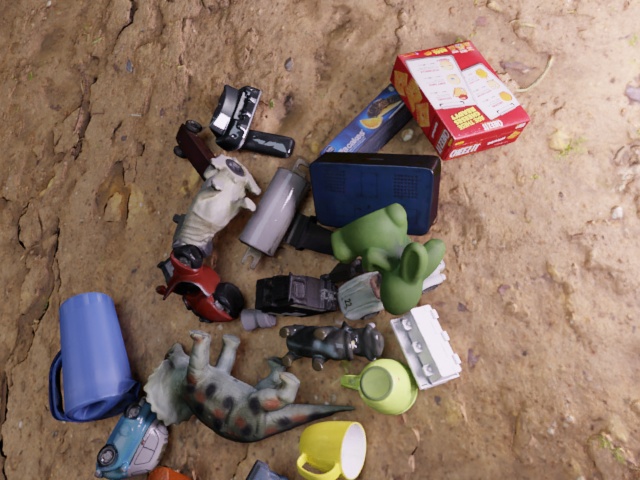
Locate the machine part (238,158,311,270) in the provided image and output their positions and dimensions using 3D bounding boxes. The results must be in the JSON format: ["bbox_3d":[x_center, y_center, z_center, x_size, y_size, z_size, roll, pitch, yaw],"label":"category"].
[{"bbox_3d":[-0.090,-0.055,1.073,0.079,0.079,0.243,25,83,26],"label":"machine part"}]

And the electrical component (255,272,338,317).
[{"bbox_3d":[-0.051,0.102,0.972,0.134,0.115,0.058,-16,63,46],"label":"electrical component"}]

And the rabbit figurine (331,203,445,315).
[{"bbox_3d":[0.127,0.034,0.881,0.159,0.121,0.170,-27,82,41],"label":"rabbit figurine"}]

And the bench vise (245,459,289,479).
[{"bbox_3d":[-0.012,0.445,0.839,0.240,0.223,0.129,32,66,-5],"label":"bench vise"}]

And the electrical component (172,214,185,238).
[{"bbox_3d":[-0.271,-0.023,1.150,0.102,0.045,0.078,14,91,25],"label":"electrical component"}]

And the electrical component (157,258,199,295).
[{"bbox_3d":[-0.279,0.080,1.116,0.075,0.047,0.119,-36,62,6],"label":"electrical component"}]

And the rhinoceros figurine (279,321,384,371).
[{"bbox_3d":[0.018,0.182,0.940,0.190,0.112,0.073,-5,87,32],"label":"rhinoceros figurine"}]

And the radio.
[{"bbox_3d":[0.101,-0.087,0.981,0.230,0.073,0.131,7,116,24],"label":"radio"}]

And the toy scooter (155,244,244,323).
[{"bbox_3d":[-0.245,0.101,1.052,0.135,0.075,0.183,-32,107,24],"label":"toy scooter"}]

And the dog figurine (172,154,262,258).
[{"bbox_3d":[-0.225,-0.064,1.083,0.190,0.121,0.172,-42,20,26],"label":"dog figurine"}]

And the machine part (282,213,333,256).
[{"bbox_3d":[-0.002,-0.003,1.045,0.139,0.039,0.084,24,76,27],"label":"machine part"}]

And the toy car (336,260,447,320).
[{"bbox_3d":[0.126,0.079,0.957,0.202,0.056,0.073,-26,65,11],"label":"toy car"}]

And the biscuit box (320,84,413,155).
[{"bbox_3d":[0.095,-0.211,1.064,0.202,0.062,0.059,-44,62,2],"label":"biscuit box"}]

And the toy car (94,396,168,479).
[{"bbox_3d":[-0.342,0.383,1.015,0.103,0.109,0.161,27,70,3],"label":"toy car"}]

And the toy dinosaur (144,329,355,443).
[{"bbox_3d":[-0.155,0.287,0.966,0.405,0.131,0.192,24,94,21],"label":"toy dinosaur"}]

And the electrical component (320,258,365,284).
[{"bbox_3d":[0.046,0.055,0.994,0.094,0.063,0.021,-19,103,25],"label":"electrical component"}]

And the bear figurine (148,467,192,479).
[{"bbox_3d":[-0.321,0.478,0.954,0.196,0.131,0.120,-14,64,10],"label":"bear figurine"}]

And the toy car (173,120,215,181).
[{"bbox_3d":[-0.259,-0.182,1.187,0.202,0.053,0.089,51,126,28],"label":"toy car"}]

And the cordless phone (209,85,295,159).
[{"bbox_3d":[-0.133,-0.255,1.168,0.184,0.088,0.146,15,77,13],"label":"cordless phone"}]
